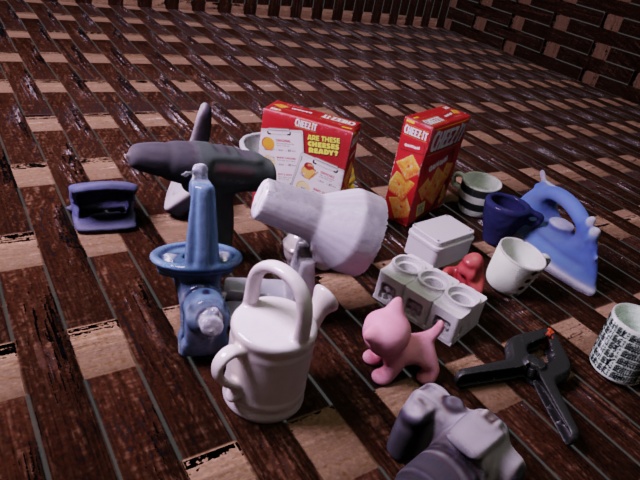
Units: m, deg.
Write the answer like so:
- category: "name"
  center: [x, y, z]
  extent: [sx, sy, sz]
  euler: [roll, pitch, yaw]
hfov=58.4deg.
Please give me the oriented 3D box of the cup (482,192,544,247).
- category: "cup"
  center: [0.373, -0.032, 1.137]
  extent: [0.117, 0.095, 0.092]
  euler: [18, 31, 11]

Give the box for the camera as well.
- category: "camera"
  center: [0.128, 0.232, 0.609]
  extent: [0.137, 0.101, 0.142]
  euler: [-19, 42, -41]

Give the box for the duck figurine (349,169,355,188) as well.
- category: "duck figurine"
  center: [0.047, -0.119, 1.179]
  extent: [0.077, 0.086, 0.104]
  euler: [15, 31, 5]

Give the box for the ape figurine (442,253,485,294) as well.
- category: "ape figurine"
  center: [0.240, 0.061, 0.941]
  extent: [0.076, 0.092, 0.077]
  euler: [-6, 35, -28]

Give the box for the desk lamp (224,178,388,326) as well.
- category: "desk lamp"
  center: [-0.025, 0.019, 0.799]
  extent: [0.203, 0.213, 0.117]
  euler: [4, 31, -13]

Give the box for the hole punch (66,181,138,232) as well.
- category: "hole punch"
  center: [-0.364, -0.073, 0.955]
  extent: [0.109, 0.091, 0.100]
  euler: [-5, 34, -26]

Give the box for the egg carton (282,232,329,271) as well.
- category: "egg carton"
  center: [0.009, 0.003, 0.978]
  extent: [0.150, 0.069, 0.107]
  euler: [6, 31, -10]

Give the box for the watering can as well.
- category: "watering can"
  center: [-0.051, 0.105, 0.666]
  extent: [0.100, 0.194, 0.173]
  euler: [19, 31, 13]

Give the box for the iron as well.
- category: "iron"
  center: [0.473, -0.023, 1.112]
  extent: [0.119, 0.141, 0.257]
  euler: [-1, 33, -20]

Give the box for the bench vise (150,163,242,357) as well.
- category: "bench vise"
  center: [-0.142, 0.026, 0.740]
  extent: [0.122, 0.220, 0.206]
  euler: [-13, 38, -35]

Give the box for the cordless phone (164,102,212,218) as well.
- category: "cordless phone"
  center: [-0.225, -0.143, 1.027]
  extent: [0.094, 0.185, 0.147]
  euler: [4, 31, -12]

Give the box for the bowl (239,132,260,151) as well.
- category: "bowl"
  center: [-0.092, -0.167, 1.221]
  extent: [0.167, 0.075, 0.167]
  euler: [9, 31, -5]

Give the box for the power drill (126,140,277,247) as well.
- category: "power drill"
  center: [-0.179, -0.055, 0.873]
  extent: [0.230, 0.208, 0.075]
  euler: [-11, 37, -34]

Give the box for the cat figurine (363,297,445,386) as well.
- category: "cat figurine"
  center: [0.106, 0.129, 0.754]
  extent: [0.128, 0.118, 0.067]
  euler: [1, 32, -18]
